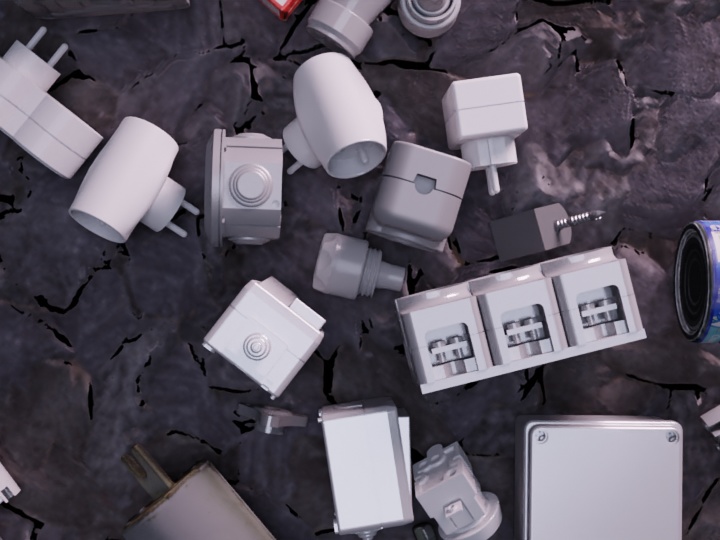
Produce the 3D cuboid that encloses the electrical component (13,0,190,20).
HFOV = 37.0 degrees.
[{"bbox_3d":[-0.177,-0.210,0.735,0.113,0.078,0.057,-5,92,-1],"label":"electrical component"}]

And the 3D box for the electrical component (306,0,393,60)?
[{"bbox_3d":[-0.006,-0.182,0.755,0.045,0.045,0.055,32,89,-1],"label":"electrical component"}]

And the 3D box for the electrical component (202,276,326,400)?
[{"bbox_3d":[-0.061,0.042,0.725,0.062,0.096,0.061,38,88,0],"label":"electrical component"}]

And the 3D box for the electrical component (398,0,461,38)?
[{"bbox_3d":[0.049,-0.187,0.748,0.043,0.062,0.043,0,89,-1],"label":"electrical component"}]

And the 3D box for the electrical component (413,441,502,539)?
[{"bbox_3d":[0.067,0.159,0.747,0.048,0.066,0.055,-30,107,9],"label":"electrical component"}]

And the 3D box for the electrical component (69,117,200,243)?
[{"bbox_3d":[-0.149,-0.053,0.748,0.079,0.044,0.077,34,71,-23],"label":"electrical component"}]

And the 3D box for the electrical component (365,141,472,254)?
[{"bbox_3d":[0.038,-0.047,0.729,0.054,0.095,0.059,17,89,-1],"label":"electrical component"}]

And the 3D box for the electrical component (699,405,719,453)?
[{"bbox_3d":[0.270,0.108,0.762,0.046,0.040,0.040,-30,90,5],"label":"electrical component"}]

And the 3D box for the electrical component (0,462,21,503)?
[{"bbox_3d":[-0.265,0.146,0.748,0.040,0.040,0.046,-37,95,-2],"label":"electrical component"}]

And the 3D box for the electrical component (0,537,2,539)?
[{"bbox_3d":[-0.283,0.201,0.735,0.061,0.062,0.096,-42,90,-2],"label":"electrical component"}]

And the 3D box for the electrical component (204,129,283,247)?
[{"bbox_3d":[-0.080,-0.055,0.735,0.051,0.080,0.080,1,89,-6],"label":"electrical component"}]

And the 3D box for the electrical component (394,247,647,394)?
[{"bbox_3d":[0.104,0.032,0.732,0.150,0.089,0.061,-14,90,-2],"label":"electrical component"}]

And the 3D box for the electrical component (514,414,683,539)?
[{"bbox_3d":[0.164,0.157,0.749,0.109,0.056,0.108,1,89,-1],"label":"electrical component"}]

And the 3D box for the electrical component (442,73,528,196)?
[{"bbox_3d":[0.088,-0.090,0.746,0.047,0.066,0.076,-8,90,-2],"label":"electrical component"}]

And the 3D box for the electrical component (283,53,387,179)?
[{"bbox_3d":[-0.026,-0.097,0.750,0.079,0.044,0.077,-36,60,31],"label":"electrical component"}]

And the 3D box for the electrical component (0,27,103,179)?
[{"bbox_3d":[-0.234,-0.133,0.745,0.138,0.052,0.073,38,89,-1],"label":"electrical component"}]

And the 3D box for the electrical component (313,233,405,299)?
[{"bbox_3d":[0.000,0.000,0.754,0.062,0.043,0.043,13,89,-2],"label":"electrical component"}]

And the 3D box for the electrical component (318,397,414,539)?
[{"bbox_3d":[0.008,0.139,0.743,0.061,0.062,0.096,-9,90,-2],"label":"electrical component"}]
